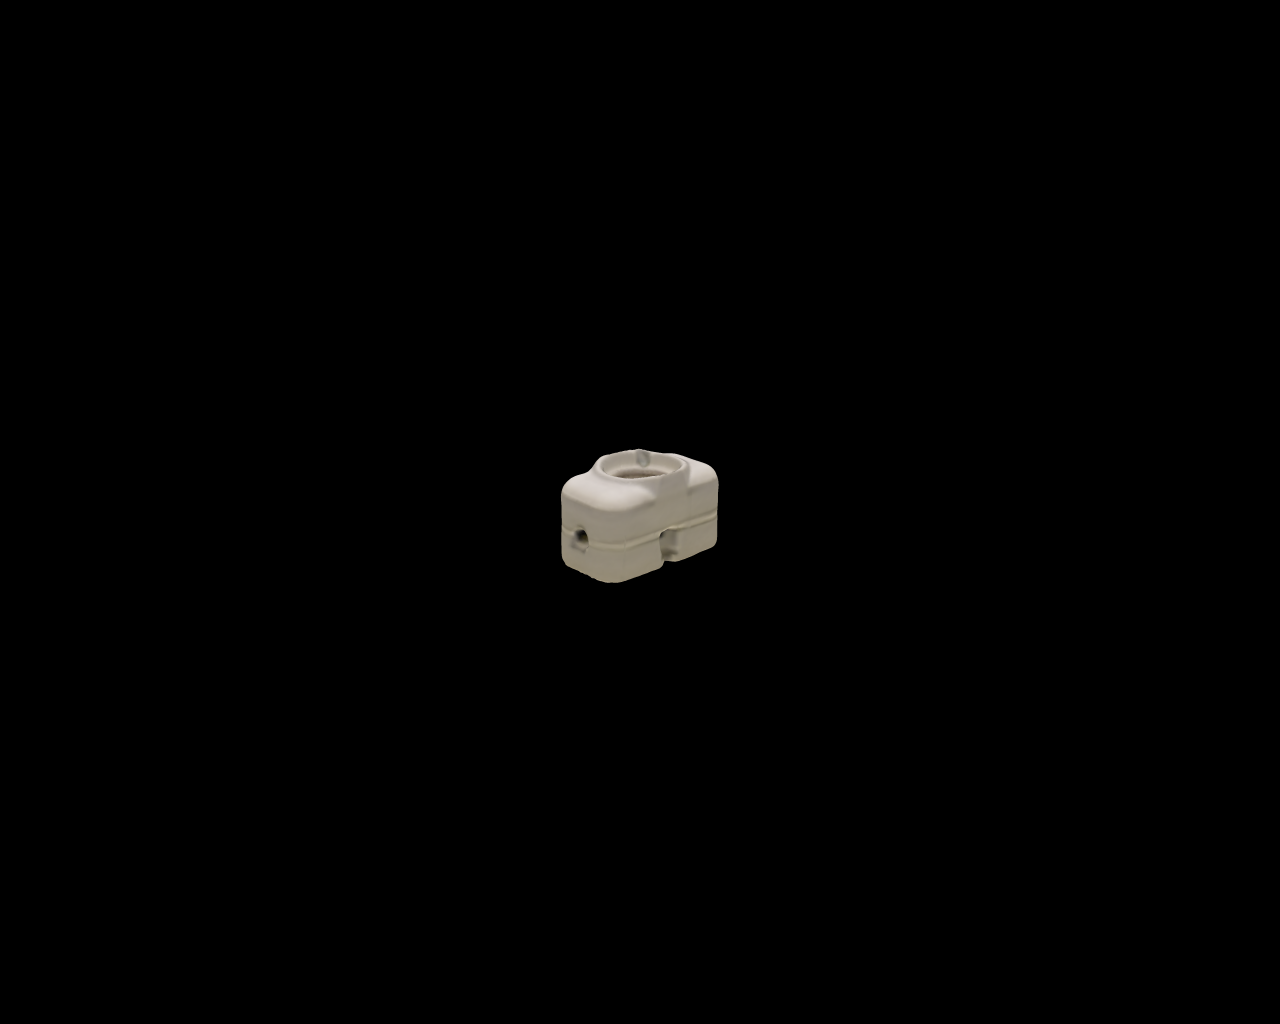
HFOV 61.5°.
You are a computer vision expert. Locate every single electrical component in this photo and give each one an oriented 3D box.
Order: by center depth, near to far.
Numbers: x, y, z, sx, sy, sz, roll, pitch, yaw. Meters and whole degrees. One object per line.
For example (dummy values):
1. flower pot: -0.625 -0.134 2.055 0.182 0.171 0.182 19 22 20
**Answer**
1. electrical component: 0.001 -0.003 0.650 0.095 0.059 0.054 -17 27 -38
